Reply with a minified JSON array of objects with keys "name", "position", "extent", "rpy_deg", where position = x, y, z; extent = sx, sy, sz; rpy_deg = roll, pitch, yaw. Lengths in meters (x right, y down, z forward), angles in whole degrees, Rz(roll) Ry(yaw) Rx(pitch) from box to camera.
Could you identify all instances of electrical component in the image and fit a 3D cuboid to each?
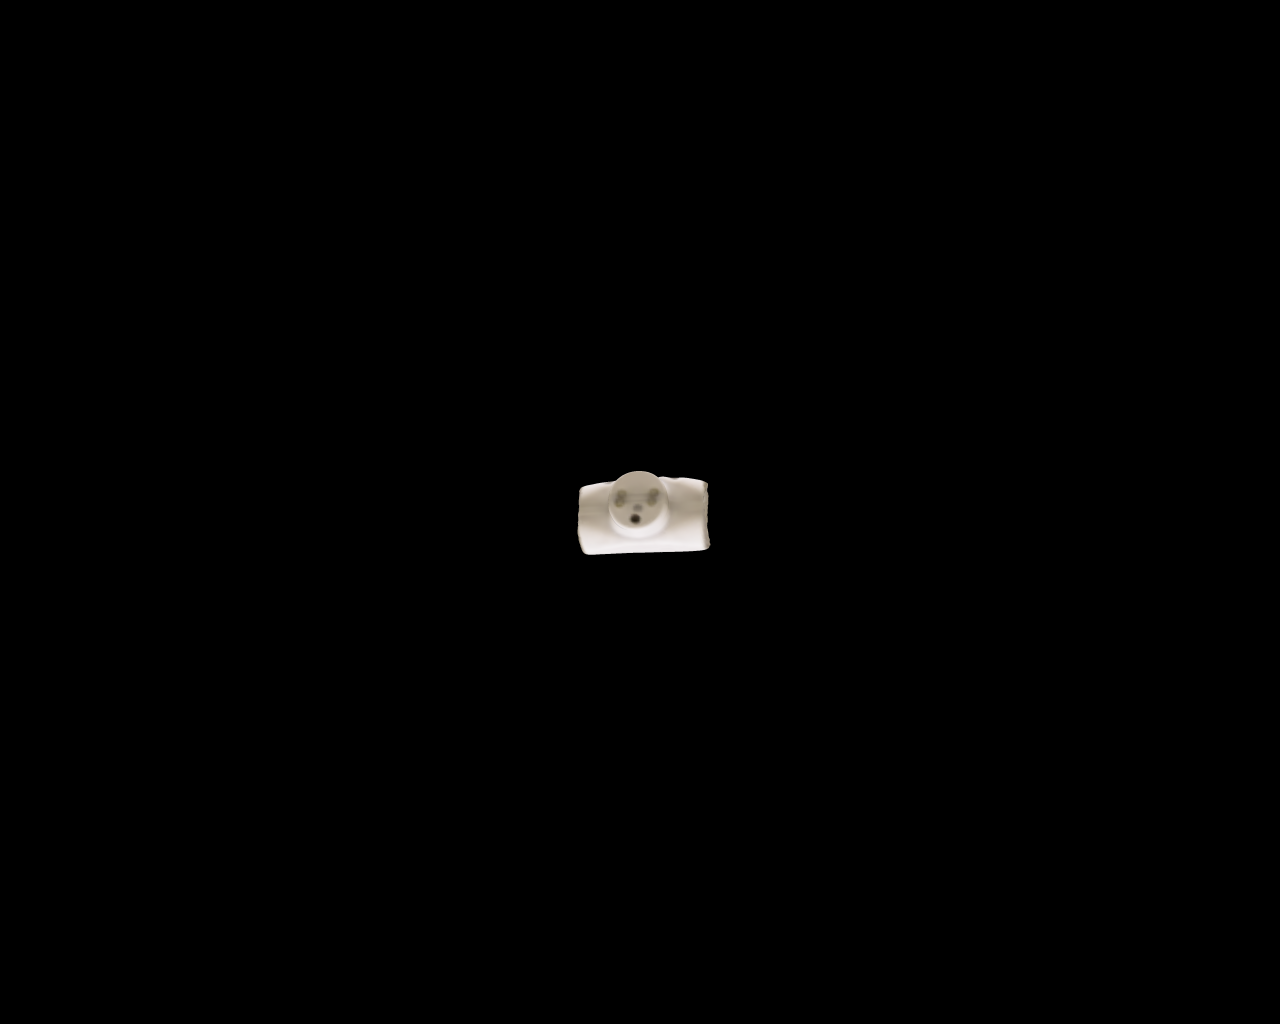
[{"name":"electrical component","position":[0.001,-0.003,0.650],"extent":[0.077,0.044,0.079],"rpy_deg":[-2,-19,7]}]
